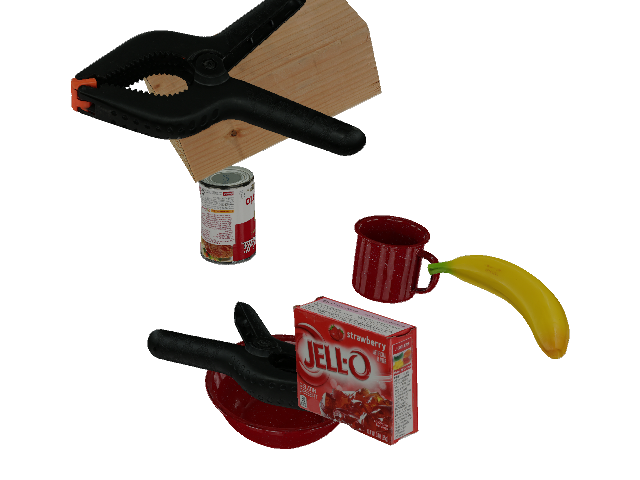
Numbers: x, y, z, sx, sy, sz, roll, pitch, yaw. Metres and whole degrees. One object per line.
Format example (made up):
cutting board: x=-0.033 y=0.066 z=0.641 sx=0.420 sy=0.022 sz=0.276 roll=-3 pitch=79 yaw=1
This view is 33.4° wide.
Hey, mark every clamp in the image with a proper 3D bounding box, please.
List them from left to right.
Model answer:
clamp: x=-0.075 y=-0.113 z=0.789 sx=0.209 sy=0.165 sz=0.036 roll=-16 pitch=-29 yaw=-20
clamp: x=-0.049 y=0.098 z=0.918 sx=0.172 sy=0.039 sz=0.120 roll=22 pitch=31 yaw=26

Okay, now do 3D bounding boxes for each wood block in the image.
wood block: x=-0.056 y=-0.155 z=1.041 sx=0.206 sy=0.091 sz=0.090 roll=-27 pitch=48 yaw=-9

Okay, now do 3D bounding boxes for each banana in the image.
banana: x=0.191 y=0.058 z=1.061 sx=0.069 sy=0.037 sz=0.198 roll=-33 pitch=36 yaw=-17

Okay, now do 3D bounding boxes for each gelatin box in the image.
gelatin box: x=0.021 y=0.082 z=0.689 sx=0.030 sy=0.073 sz=0.089 roll=-17 pitch=23 yaw=-41

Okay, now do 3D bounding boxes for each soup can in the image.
soup can: x=-0.112 y=-0.031 z=1.279 sx=0.068 sy=0.102 sz=0.068 roll=0 pitch=26 yaw=0

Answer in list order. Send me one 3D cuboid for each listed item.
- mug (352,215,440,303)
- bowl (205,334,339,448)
mug: x=0.093 y=0.028 z=1.305 sx=0.117 sy=0.081 sz=0.093 roll=20 pitch=27 yaw=26
bowl: x=-0.038 y=0.165 z=1.107 sx=0.162 sy=0.055 sz=0.162 roll=2 pitch=30 yaw=-1
